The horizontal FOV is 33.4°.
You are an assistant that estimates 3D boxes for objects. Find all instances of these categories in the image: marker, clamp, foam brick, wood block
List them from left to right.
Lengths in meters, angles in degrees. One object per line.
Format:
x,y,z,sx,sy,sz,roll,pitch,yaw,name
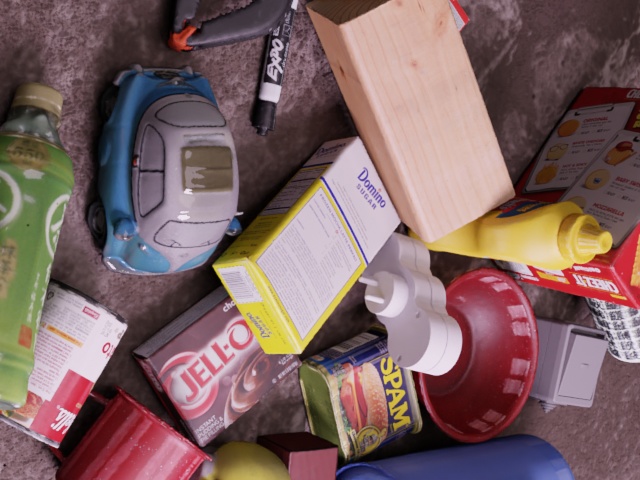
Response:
-0.050,-0.232,0.829,0.210,0.036,0.164,-42,99,-14,clamp
-0.037,-0.145,0.870,0.020,0.020,0.121,10,90,-36,marker
-0.021,0.208,0.906,0.051,0.053,0.078,3,95,-36,foam brick
0.077,-0.114,0.888,0.090,0.091,0.206,-28,118,-7,wood block

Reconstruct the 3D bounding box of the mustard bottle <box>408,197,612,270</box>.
0.171,-0.009,0.927,0.096,0.192,0.058,-9,102,-36,mustard bottle

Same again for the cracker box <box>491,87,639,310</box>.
0.278,-0.047,1.017,0.213,0.164,0.072,-53,124,-18,cracker box

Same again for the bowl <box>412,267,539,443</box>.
0.132,0.105,0.995,0.161,0.055,0.162,-2,93,-39,bowl

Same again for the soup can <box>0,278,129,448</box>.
-0.190,0.087,0.761,0.068,0.069,0.102,38,74,-33,soup can

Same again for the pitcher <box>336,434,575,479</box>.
0.131,0.247,0.953,0.242,0.149,0.145,-4,135,-43,pitcher

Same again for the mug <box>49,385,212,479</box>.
-0.151,0.161,0.794,0.117,0.093,0.081,39,77,-4,mug

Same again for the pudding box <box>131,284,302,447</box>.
-0.082,0.095,0.857,0.113,0.039,0.090,-39,115,-26,pudding box

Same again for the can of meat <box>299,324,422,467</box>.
0.034,0.137,0.935,0.083,0.058,0.102,-21,108,-29,can of meat

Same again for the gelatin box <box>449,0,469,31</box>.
0.081,-0.191,0.941,0.089,0.030,0.073,-51,121,-16,gelatin box

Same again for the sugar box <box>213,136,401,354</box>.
-0.006,0.001,0.869,0.176,0.048,0.093,-51,123,-42,sugar box
